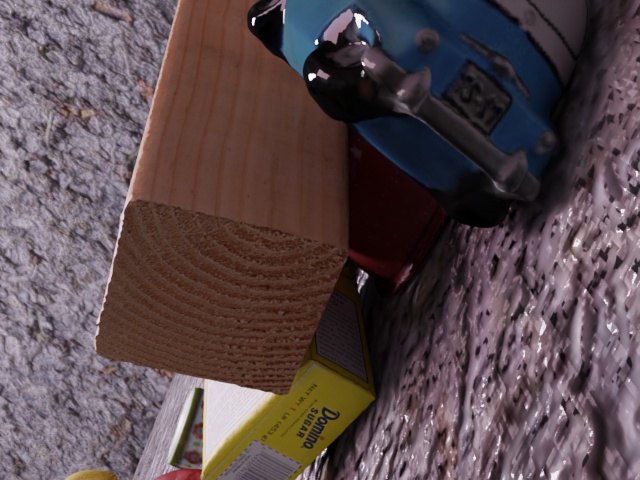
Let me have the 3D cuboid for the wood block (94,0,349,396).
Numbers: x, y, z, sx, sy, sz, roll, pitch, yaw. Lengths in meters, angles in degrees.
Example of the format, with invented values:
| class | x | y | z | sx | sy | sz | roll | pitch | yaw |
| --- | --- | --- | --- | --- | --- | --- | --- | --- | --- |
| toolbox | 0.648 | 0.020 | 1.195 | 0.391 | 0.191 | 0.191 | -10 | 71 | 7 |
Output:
| class | x | y | z | sx | sy | sz | roll | pitch | yaw |
| --- | --- | --- | --- | --- | --- | --- | --- | --- | --- |
| wood block | -0.041 | -0.038 | 0.513 | 0.206 | 0.090 | 0.091 | -89 | 15 | -51 |

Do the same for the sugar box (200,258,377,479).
| class | x | y | z | sx | sy | sz | roll | pitch | yaw |
| --- | --- | --- | --- | --- | --- | --- | --- | --- | --- |
| sugar box | -0.021 | 0.047 | 0.571 | 0.093 | 0.048 | 0.176 | -48 | 22 | 24 |

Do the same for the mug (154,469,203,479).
| class | x | y | z | sx | sy | sz | roll | pitch | yaw |
| --- | --- | --- | --- | --- | --- | --- | --- | --- | --- |
| mug | -0.073 | 0.184 | 0.563 | 0.081 | 0.093 | 0.117 | -70 | 1 | -60 |

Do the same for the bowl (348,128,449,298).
| class | x | y | z | sx | sy | sz | roll | pitch | yaw |
| --- | --- | --- | --- | --- | --- | --- | --- | --- | --- |
| bowl | 0.038 | -0.054 | 0.550 | 0.162 | 0.055 | 0.162 | -160 | 91 | -83 |

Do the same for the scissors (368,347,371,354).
| class | x | y | z | sx | sy | sz | roll | pitch | yaw |
| --- | --- | --- | --- | --- | --- | --- | --- | --- | --- |
| scissors | -0.022 | 0.079 | 0.634 | 0.202 | 0.016 | 0.096 | -62 | 40 | 47 |

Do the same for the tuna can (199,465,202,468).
| class | x | y | z | sx | sy | sz | roll | pitch | yaw |
| --- | --- | --- | --- | --- | --- | --- | --- | --- | --- |
| tuna can | -0.086 | 0.213 | 0.805 | 0.086 | 0.033 | 0.086 | -159 | 91 | -80 |
